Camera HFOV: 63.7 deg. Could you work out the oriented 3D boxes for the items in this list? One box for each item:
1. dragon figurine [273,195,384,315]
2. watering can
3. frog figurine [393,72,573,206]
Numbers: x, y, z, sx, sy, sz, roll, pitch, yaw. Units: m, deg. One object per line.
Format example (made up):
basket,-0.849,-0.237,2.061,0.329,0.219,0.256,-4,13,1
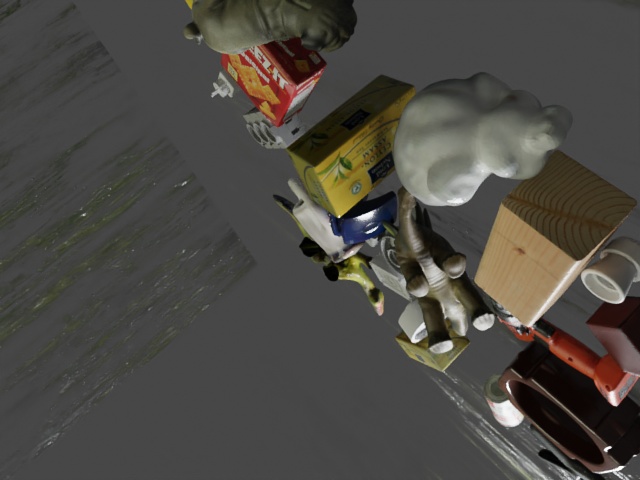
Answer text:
dragon figurine,0.034,0.039,1.403,0.414,0.122,0.240,47,175,15
watering can,0.004,-0.061,1.211,0.223,0.104,0.349,50,-179,-8
frog figurine,0.148,-0.096,0.497,0.122,0.138,0.160,36,173,-19
